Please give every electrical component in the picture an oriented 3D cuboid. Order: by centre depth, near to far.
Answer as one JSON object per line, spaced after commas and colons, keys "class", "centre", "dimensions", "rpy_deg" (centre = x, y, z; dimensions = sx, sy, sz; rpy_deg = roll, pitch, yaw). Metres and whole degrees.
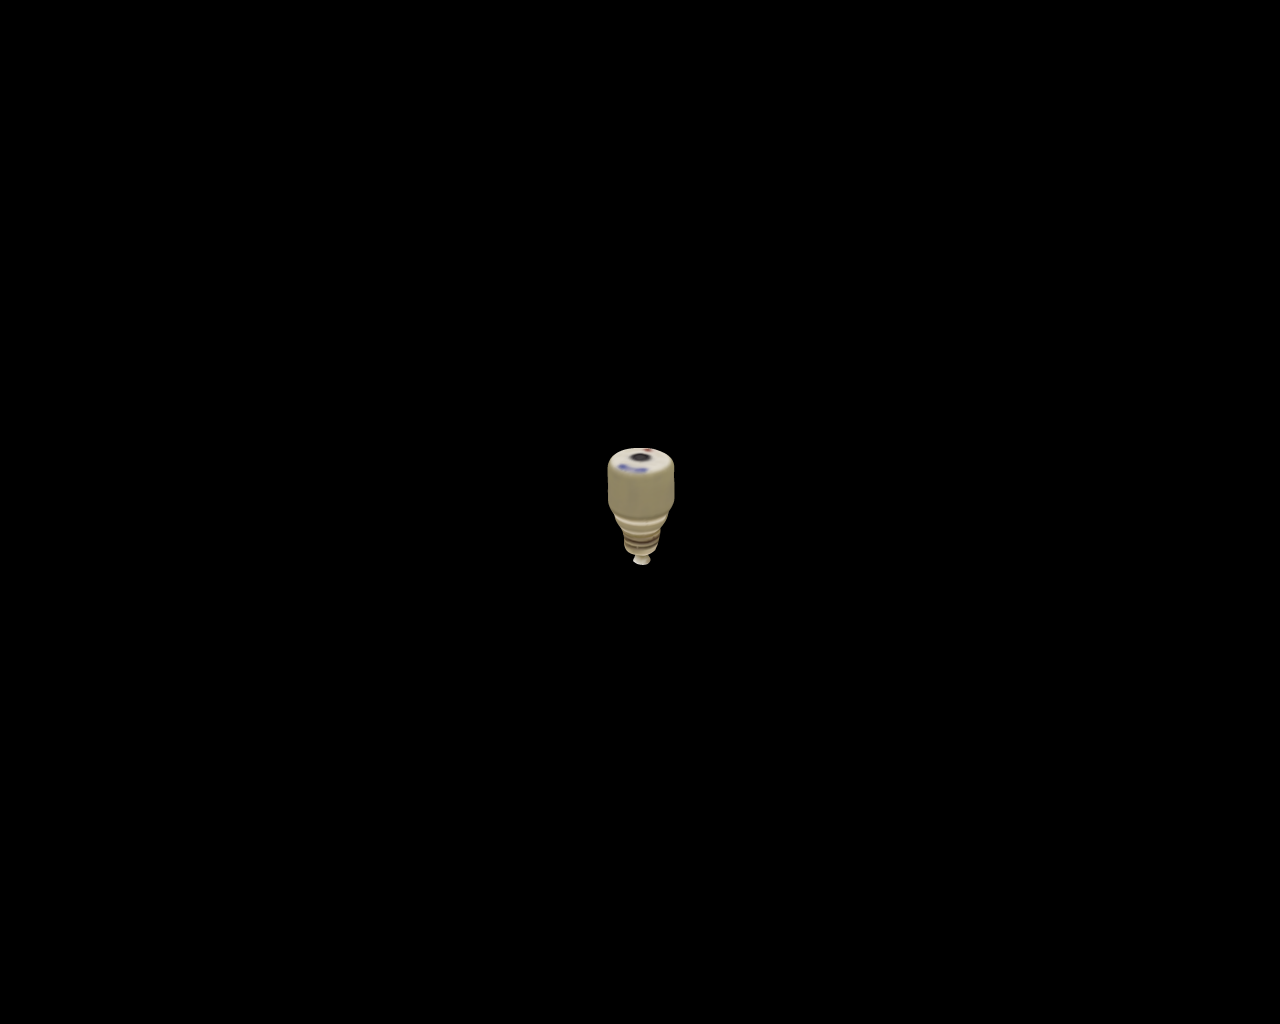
{"class": "electrical component", "centre": [0.001, -0.003, 0.650], "dimensions": [0.040, 0.078, 0.040], "rpy_deg": [0, 28, 0]}
